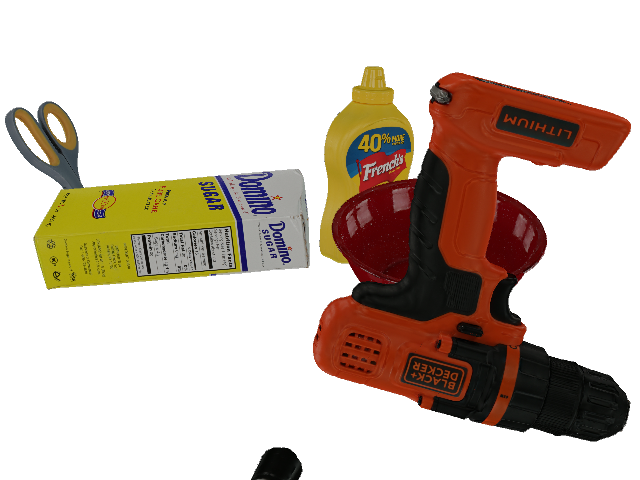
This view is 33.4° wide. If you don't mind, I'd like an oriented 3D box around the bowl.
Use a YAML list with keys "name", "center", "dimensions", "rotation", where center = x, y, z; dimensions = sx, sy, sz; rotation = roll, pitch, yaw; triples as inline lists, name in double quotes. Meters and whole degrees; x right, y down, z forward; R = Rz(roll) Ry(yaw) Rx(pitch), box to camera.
- name: "bowl"
  center: [0.088, 0.013, 0.816]
  dimensions: [0.162, 0.055, 0.162]
  rotation: [1, 32, -1]

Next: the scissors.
- name: "scissors"
  center: [-0.243, -0.060, 1.087]
  dimensions: [0.016, 0.201, 0.096]
  rotation: [-24, 27, 27]

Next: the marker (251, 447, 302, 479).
- name: "marker"
  center: [-0.033, 0.118, 0.416]
  dimensions: [0.020, 0.020, 0.121]
  rotation: [0, 22, 18]

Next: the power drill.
- name: "power drill"
  center: [0.105, 0.013, 0.590]
  dimensions: [0.184, 0.188, 0.057]
  rotation: [15, 11, -5]

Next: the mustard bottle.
- name: "mustard bottle"
  center: [0.049, -0.077, 1.064]
  dimensions: [0.096, 0.192, 0.058]
  rotation: [-8, 19, -30]

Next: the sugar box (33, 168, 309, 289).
- name: "sugar box"
  center: [-0.096, -0.010, 0.728]
  dimensions: [0.176, 0.048, 0.093]
  rotation: [-8, 24, 1]
